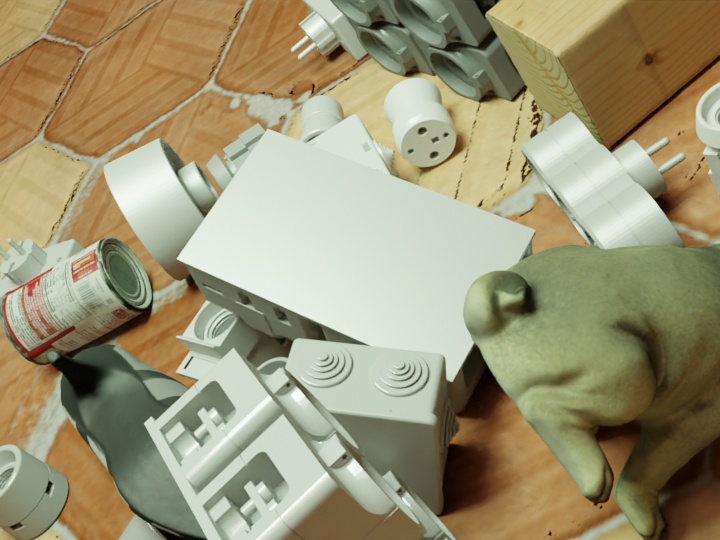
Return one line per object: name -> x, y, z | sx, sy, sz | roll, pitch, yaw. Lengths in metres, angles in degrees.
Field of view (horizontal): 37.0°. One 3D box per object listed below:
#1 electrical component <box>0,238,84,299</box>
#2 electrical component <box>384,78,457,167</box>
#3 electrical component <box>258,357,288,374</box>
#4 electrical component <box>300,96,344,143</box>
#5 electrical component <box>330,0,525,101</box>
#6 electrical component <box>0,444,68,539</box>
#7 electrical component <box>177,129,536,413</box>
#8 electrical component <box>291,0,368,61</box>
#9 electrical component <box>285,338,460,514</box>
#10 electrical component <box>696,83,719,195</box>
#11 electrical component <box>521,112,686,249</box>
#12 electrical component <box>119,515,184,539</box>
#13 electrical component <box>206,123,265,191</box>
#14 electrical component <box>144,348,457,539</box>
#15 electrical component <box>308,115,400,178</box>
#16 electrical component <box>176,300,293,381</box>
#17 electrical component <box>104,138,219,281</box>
electrical component -> -0.285, -0.001, 0.932 | 0.083, 0.075, 0.047 | -15, 45, 29
electrical component -> 0.044, -0.108, 0.788 | 0.045, 0.045, 0.055 | -30, 40, 13
electrical component -> -0.044, 0.083, 0.675 | 0.040, 0.046, 0.040 | -22, 42, 22
electrical component -> -0.029, -0.109, 0.855 | 0.044, 0.044, 0.065 | -27, 35, 16
electrical component -> 0.049, -0.199, 0.824 | 0.060, 0.105, 0.186 | -48, 39, -9
electrical component -> -0.246, 0.157, 0.768 | 0.055, 0.047, 0.055 | -22, 42, 22
electrical component -> 0.000, 0.000, 0.657 | 0.186, 0.060, 0.105 | 23, 67, 21
electrical component -> -0.029, -0.214, 0.950 | 0.076, 0.047, 0.083 | -40, 39, 2
electrical component -> 0.003, 0.084, 0.583 | 0.100, 0.099, 0.048 | 5, 47, 12
electrical component -> 0.218, -0.075, 0.604 | 0.048, 0.055, 0.066 | 10, 60, 44
electrical component -> 0.156, -0.052, 0.636 | 0.074, 0.052, 0.138 | -35, 39, 7
electrical component -> -0.138, 0.180, 0.660 | 0.055, 0.045, 0.045 | -46, 38, -6
electrical component -> -0.091, -0.083, 0.877 | 0.055, 0.048, 0.066 | -34, 38, -4
electrical component -> -0.001, 0.124, 0.486 | 0.060, 0.186, 0.105 | -43, 38, -3
electrical component -> -0.016, -0.055, 0.777 | 0.100, 0.048, 0.099 | -31, 44, 6
electrical component -> -0.081, 0.048, 0.725 | 0.042, 0.063, 0.081 | 11, 61, 44
electrical component -> -0.145, -0.053, 0.845 | 0.060, 0.108, 0.108 | -32, 39, 2
